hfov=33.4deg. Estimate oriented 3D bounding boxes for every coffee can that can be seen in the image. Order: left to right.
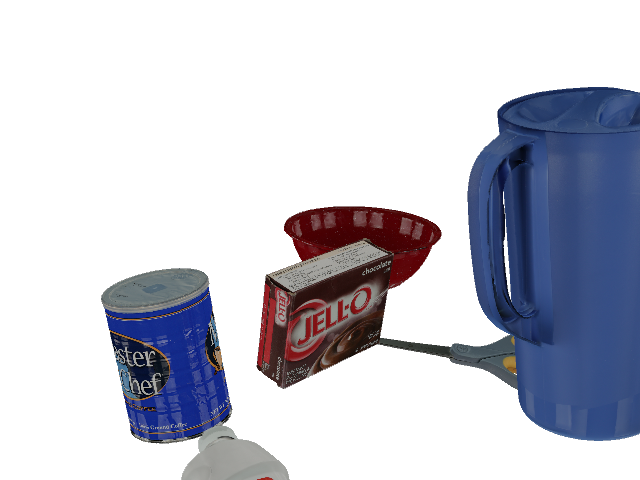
[{"bbox_3d":[-0.147,0.109,1.031,0.103,0.140,0.103,-8,17,2],"label":"coffee can"}]

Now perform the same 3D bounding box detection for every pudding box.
[{"bbox_3d":[0.004,0.056,0.852,0.113,0.090,0.039,-22,42,-40],"label":"pudding box"}]

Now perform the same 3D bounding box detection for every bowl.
[{"bbox_3d":[0.042,0.012,1.097,0.162,0.055,0.162,2,17,-1],"label":"bowl"}]

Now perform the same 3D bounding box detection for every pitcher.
[{"bbox_3d":[0.187,0.019,0.764,0.149,0.243,0.145,1,20,13],"label":"pitcher"}]

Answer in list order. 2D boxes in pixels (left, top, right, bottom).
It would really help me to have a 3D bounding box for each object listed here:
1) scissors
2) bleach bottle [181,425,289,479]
[{"bbox_3d":[0.141,0.097,0.979,0.202,0.016,0.096,17,31,17],"label":"scissors"},{"bbox_3d":[-0.052,0.217,0.718,0.102,0.068,0.251,-11,32,-13],"label":"bleach bottle"}]
